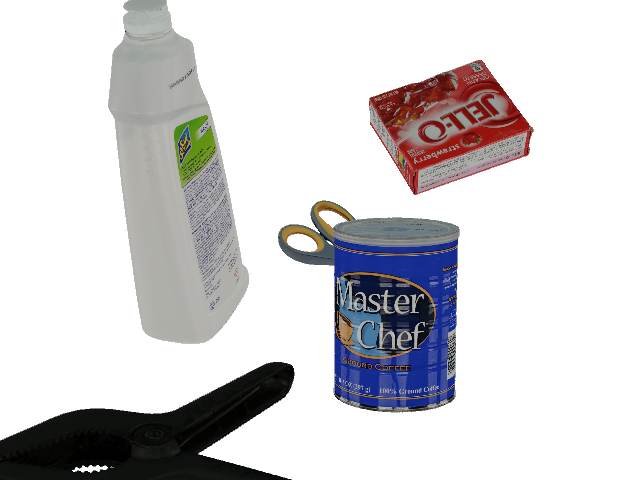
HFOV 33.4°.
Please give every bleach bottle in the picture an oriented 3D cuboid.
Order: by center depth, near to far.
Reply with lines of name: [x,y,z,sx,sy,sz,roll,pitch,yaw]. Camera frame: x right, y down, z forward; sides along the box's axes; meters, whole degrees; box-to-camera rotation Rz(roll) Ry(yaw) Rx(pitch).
bleach bottle: [-0.104,-0.052,0.764,0.068,0.251,0.102,6,34,16]

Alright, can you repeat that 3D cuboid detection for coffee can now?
coffee can: [0.061,0.058,0.876,0.103,0.140,0.103,0,10,0]

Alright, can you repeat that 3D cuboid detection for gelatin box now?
gelatin box: [0.087,-0.078,0.722,0.089,0.073,0.030,-20,-36,-10]

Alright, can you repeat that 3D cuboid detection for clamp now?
clamp: [-0.088,0.116,0.591,0.209,0.036,0.164,-1,22,-11]

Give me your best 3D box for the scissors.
scissors: [0.027,0.030,1.071,0.096,0.016,0.202,-16,47,-18]
